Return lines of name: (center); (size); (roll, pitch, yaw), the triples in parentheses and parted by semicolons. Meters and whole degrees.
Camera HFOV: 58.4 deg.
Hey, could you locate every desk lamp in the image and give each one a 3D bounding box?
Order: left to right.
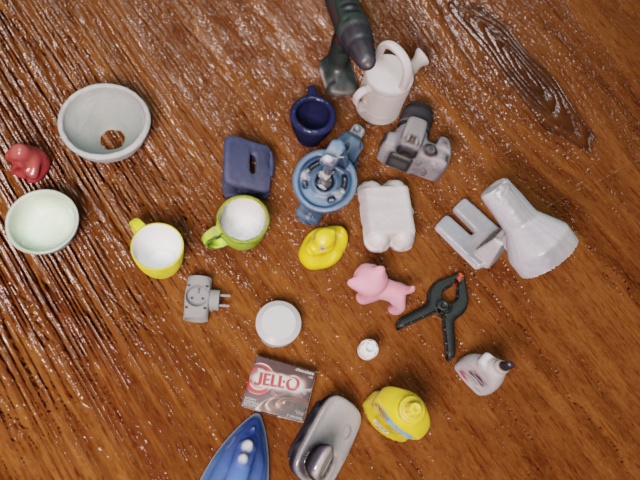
desk lamp: (0.340, -0.016, 1.061); (0.203, 0.213, 0.118); (44, 70, 9)

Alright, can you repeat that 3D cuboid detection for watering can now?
watering can: (0.142, -0.332, 1.161); (0.101, 0.194, 0.173); (33, 69, 5)

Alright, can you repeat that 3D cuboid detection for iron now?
iron: (-0.136, 0.391, 0.882); (0.118, 0.141, 0.258); (17, 68, -1)

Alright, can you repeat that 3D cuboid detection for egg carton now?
egg carton: (0.129, -0.047, 1.121); (0.107, 0.069, 0.150); (-4, 70, -9)

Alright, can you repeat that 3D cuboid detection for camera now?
camera: (0.205, -0.213, 1.176); (0.143, 0.101, 0.137); (20, 68, 0)

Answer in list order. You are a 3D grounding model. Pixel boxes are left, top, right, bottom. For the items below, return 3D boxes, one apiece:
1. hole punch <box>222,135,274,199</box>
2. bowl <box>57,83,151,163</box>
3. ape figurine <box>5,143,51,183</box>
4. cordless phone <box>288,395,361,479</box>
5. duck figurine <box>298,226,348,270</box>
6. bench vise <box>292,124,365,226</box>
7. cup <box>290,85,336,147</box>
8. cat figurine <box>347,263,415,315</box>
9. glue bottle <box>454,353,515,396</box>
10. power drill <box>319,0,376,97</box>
hole punch: (-0.139, -0.142, 1.106); (0.101, 0.091, 0.108); (1, 70, -7)
bowl: (-0.408, -0.213, 1.104); (0.167, 0.074, 0.167); (3, 69, -7)
ape figurine: (-0.542, -0.148, 1.052); (0.076, 0.092, 0.077); (-25, 75, -16)
cordless phone: (0.016, 0.318, 0.907); (0.094, 0.185, 0.148); (26, 68, 3)
duck figurine: (0.010, 0.004, 1.076); (0.105, 0.086, 0.077); (-34, 78, -18)
bench vise: (0.018, -0.149, 1.062); (0.121, 0.219, 0.207); (13, 68, -2)
cup: (-0.019, -0.242, 1.159); (0.092, 0.095, 0.118); (-1, 70, -8)
cat figurine: (0.111, 0.082, 1.044); (0.128, 0.117, 0.067); (15, 68, -2)
glue bottle: (0.291, 0.225, 0.986); (0.037, 0.173, 0.078); (-42, 80, -19)
power drill: (0.054, -0.389, 1.162); (0.076, 0.208, 0.229); (-12, 72, -12)
